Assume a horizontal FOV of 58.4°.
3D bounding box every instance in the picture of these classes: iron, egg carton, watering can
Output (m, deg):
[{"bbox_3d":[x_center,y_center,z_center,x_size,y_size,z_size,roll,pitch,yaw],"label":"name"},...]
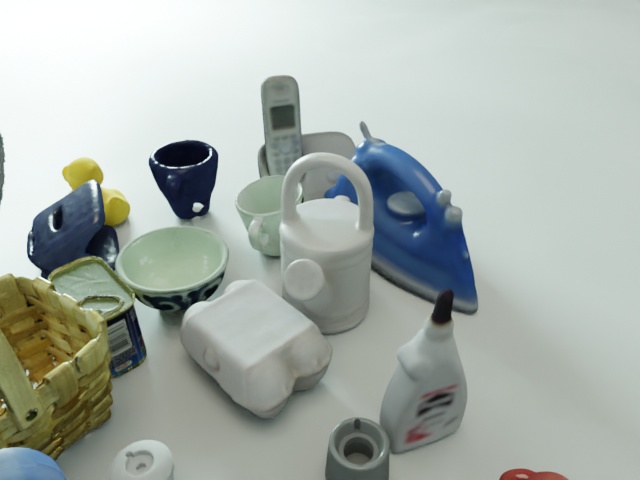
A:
[{"bbox_3d":[0.111,-0.038,0.696,0.119,0.141,0.257,-21,42,-25],"label":"iron"},{"bbox_3d":[-0.067,0.103,0.568,0.107,0.069,0.149,-30,47,-34],"label":"egg carton"},{"bbox_3d":[0.008,0.002,0.598,0.101,0.194,0.172,-4,37,-6],"label":"watering can"}]

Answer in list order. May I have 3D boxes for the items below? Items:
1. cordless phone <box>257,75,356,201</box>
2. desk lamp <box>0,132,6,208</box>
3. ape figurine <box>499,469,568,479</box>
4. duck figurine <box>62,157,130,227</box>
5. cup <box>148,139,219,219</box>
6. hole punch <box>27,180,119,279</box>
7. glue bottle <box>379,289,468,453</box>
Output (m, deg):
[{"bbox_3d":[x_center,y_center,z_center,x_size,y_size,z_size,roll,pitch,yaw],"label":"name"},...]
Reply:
[{"bbox_3d":[-0.015,-0.138,0.791,0.148,0.185,0.094,-13,39,-17],"label":"cordless phone"},{"bbox_3d":[-0.428,-0.024,0.612,0.203,0.214,0.117,-6,38,-9],"label":"desk lamp"},{"bbox_3d":[0.163,0.202,0.422,0.076,0.092,0.078,13,39,17],"label":"ape figurine"},{"bbox_3d":[-0.310,-0.070,0.780,0.104,0.086,0.078,21,42,25],"label":"duck figurine"},{"bbox_3d":[-0.180,-0.069,0.773,0.091,0.095,0.117,1,37,0],"label":"cup"},{"bbox_3d":[-0.304,-0.010,0.696,0.101,0.091,0.108,-13,39,-17],"label":"hole punch"},{"bbox_3d":[0.092,0.108,0.478,0.078,0.173,0.037,-16,40,-20],"label":"glue bottle"}]
